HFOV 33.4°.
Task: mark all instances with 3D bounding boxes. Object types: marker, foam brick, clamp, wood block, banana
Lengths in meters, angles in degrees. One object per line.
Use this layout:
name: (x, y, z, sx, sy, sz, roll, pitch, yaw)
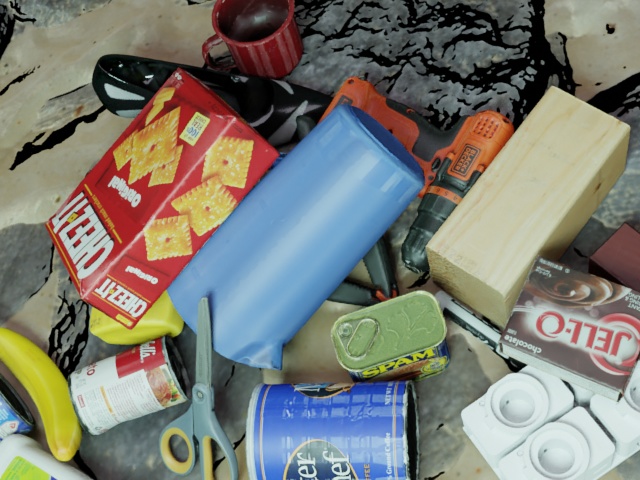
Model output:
marker: (0.157, 0.088, 1.010, 0.121, 0.020, 0.020, 36, 76, 26)
foam brick: (0.294, 0.033, 0.987, 0.051, 0.053, 0.078, -42, 63, -10)
clamp: (-0.007, 0.001, 1.069, 0.165, 0.036, 0.210, -46, 71, 18)
wood block: (0.200, -0.031, 1.020, 0.090, 0.091, 0.206, 33, 75, 24)
banana: (-0.278, 0.148, 1.052, 0.198, 0.069, 0.037, 43, 113, 32)

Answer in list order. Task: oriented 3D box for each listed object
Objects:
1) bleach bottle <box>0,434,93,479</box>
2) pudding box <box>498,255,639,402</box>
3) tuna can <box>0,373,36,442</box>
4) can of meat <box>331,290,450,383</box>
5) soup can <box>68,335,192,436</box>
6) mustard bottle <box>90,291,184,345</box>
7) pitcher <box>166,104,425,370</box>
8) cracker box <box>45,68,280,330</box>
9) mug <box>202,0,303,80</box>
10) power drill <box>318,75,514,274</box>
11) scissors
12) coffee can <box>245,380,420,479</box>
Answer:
bleach bottle: (-0.202, 0.266, 0.957, 0.251, 0.068, 0.102, 17, 70, 29)
pudding box: (0.222, 0.076, 0.918, 0.114, 0.039, 0.090, 21, 70, 21)
tuna can: (-0.317, 0.160, 1.045, 0.033, 0.086, 0.086, -38, 62, -9)
can of meat: (0.068, 0.098, 0.988, 0.102, 0.084, 0.057, -19, 62, 3)
soup can: (-0.183, 0.141, 1.034, 0.102, 0.068, 0.068, -22, 61, 2)
mustard bottle: (-0.180, 0.010, 1.104, 0.096, 0.058, 0.191, -10, 61, 24)
pitcher: (-0.026, -0.013, 0.991, 0.149, 0.145, 0.243, 40, 106, -13)
cracker box: (-0.156, -0.047, 1.010, 0.214, 0.072, 0.164, -49, 36, 3)
mug: (-0.075, -0.224, 1.186, 0.117, 0.081, 0.093, -29, 61, -3)
power drill: (0.080, -0.075, 1.090, 0.188, 0.057, 0.184, 27, 76, 22)
scissors: (-0.120, 0.145, 0.977, 0.096, 0.202, 0.016, 0, 18, 34)
coffee can: (0.014, 0.177, 0.950, 0.140, 0.103, 0.103, -3, 63, 11)
